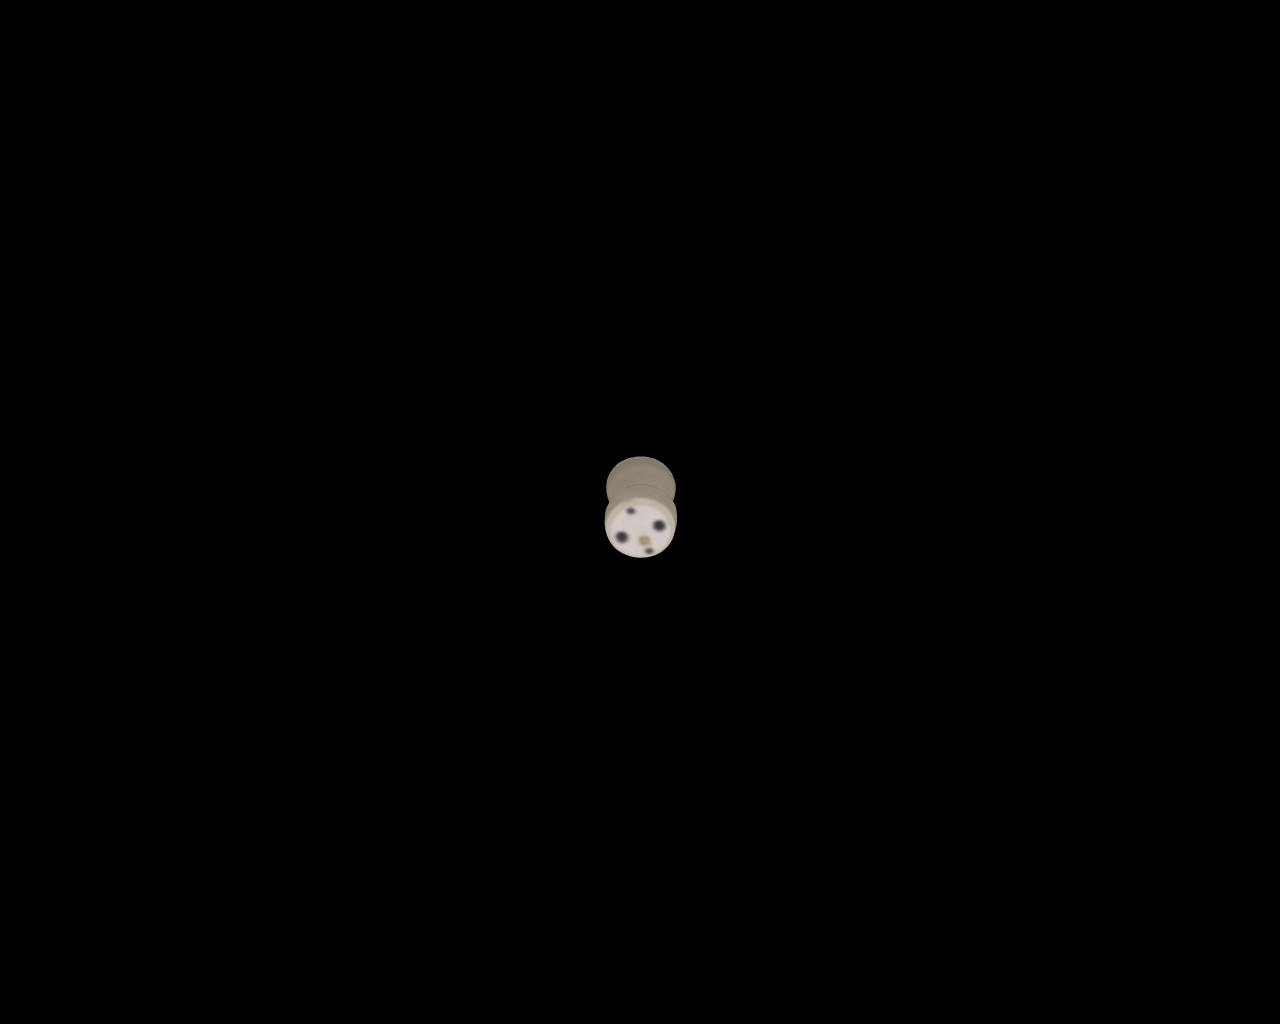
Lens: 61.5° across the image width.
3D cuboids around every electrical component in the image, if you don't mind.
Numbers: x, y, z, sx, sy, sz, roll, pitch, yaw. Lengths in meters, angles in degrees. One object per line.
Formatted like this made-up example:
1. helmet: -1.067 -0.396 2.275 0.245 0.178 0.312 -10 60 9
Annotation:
1. electrical component: 0.001 -0.003 0.650 0.045 0.044 0.055 0 30 0
